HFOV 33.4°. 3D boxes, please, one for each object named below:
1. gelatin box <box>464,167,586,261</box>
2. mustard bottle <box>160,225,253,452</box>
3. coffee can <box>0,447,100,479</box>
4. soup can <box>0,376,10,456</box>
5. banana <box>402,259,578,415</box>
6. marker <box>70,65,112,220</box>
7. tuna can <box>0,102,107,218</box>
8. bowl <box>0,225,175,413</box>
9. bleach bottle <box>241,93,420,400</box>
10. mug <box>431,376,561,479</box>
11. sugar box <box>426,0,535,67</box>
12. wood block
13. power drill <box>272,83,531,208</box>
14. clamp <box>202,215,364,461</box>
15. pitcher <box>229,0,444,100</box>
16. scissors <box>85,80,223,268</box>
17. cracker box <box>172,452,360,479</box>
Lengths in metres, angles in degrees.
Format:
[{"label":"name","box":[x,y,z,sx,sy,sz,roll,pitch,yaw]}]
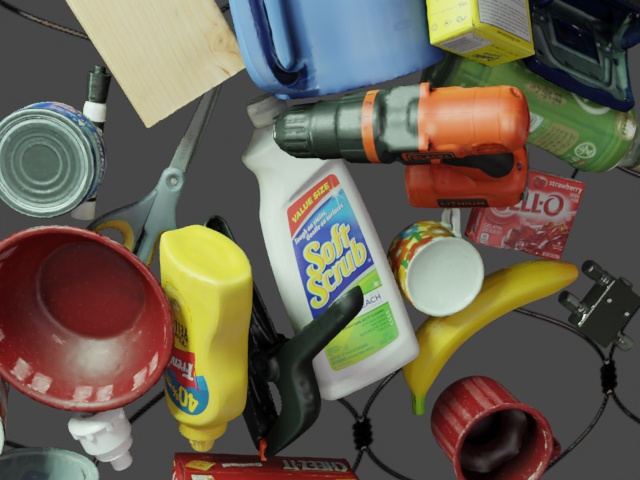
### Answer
[{"label":"gelatin box","box":[0.178,-0.026,0.932,0.089,0.030,0.073,12,102,-18]},{"label":"mustard bottle","box":[-0.093,0.091,0.858,0.058,0.096,0.192,-16,125,-32]},{"label":"coffee can","box":[-0.234,0.255,0.869,0.102,0.103,0.140,1,106,-15]},{"label":"soup can","box":[-0.275,0.132,0.823,0.068,0.102,0.068,-4,106,-14]},{"label":"banana","box":[0.141,0.070,0.951,0.198,0.037,0.069,-40,132,1]},{"label":"marker","box":[-0.178,-0.076,0.831,0.020,0.020,0.121,6,104,-16]},{"label":"tuna can","box":[-0.207,-0.060,0.807,0.086,0.033,0.086,1,104,3]},{"label":"bowl","box":[-0.186,0.053,0.832,0.162,0.055,0.162,3,115,6]},{"label":"bleach bottle","box":[-0.006,0.001,0.877,0.102,0.068,0.251,-26,108,-7]},{"label":"mug","box":[0.160,0.175,0.959,0.117,0.081,0.093,9,103,-17]},{"label":"sugar box","box":[0.112,-0.226,0.795,0.093,0.048,0.176,6,74,-52]},{"label":"wood block","box":[-0.145,-0.198,0.767,0.091,0.090,0.206,-33,112,-4]},{"label":"power drill","box":[0.077,-0.067,0.810,0.185,0.187,0.057,1,82,21]},{"label":"clamp","box":[-0.029,0.095,0.867,0.036,0.165,0.210,-26,124,-41]},{"label":"pitcher","box":[-0.005,-0.227,0.770,0.145,0.149,0.243,-15,106,1]},{"label":"scissors","box":[-0.138,-0.043,0.853,0.096,0.016,0.202,6,104,-16]},{"label":"cracker box","box":[-0.061,0.299,0.945,0.164,0.072,0.214,6,103,-17]}]
